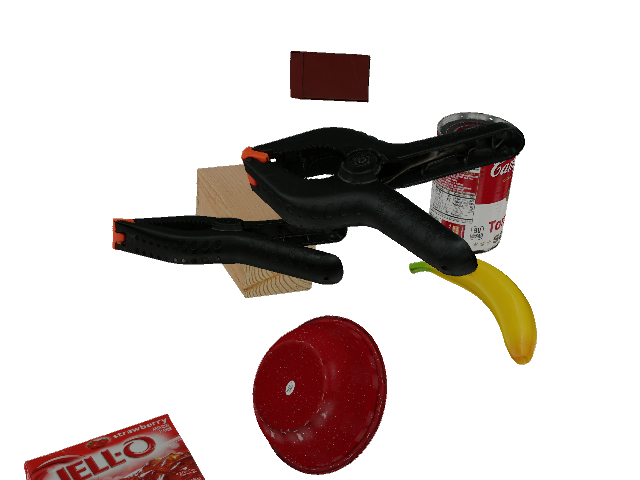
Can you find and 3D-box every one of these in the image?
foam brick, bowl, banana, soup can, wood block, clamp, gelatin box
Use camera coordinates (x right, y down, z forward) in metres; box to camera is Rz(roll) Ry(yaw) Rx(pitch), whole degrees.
[{"bbox_3d":[0.010,-0.178,1.162,0.078,0.051,0.053,0,11,-16],"label":"foam brick"},{"bbox_3d":[-0.015,0.149,1.060,0.162,0.162,0.055,0,-15,40],"label":"bowl"},{"bbox_3d":[0.174,0.062,1.115,0.069,0.037,0.198,-36,39,-10],"label":"banana"},{"bbox_3d":[0.126,-0.048,0.903,0.068,0.102,0.068,3,32,-2],"label":"soup can"},{"bbox_3d":[-0.086,-0.017,1.355,0.090,0.090,0.206,-7,28,-22],"label":"wood block"},{"bbox_3d":[0.030,-0.028,0.633,0.172,0.039,0.120,0,38,18],"label":"clamp"},{"bbox_3d":[-0.074,0.003,0.911,0.210,0.036,0.164,2,13,-5],"label":"clamp"},{"bbox_3d":[-0.114,0.139,0.599,0.089,0.030,0.073,-16,28,-20],"label":"gelatin box"}]
